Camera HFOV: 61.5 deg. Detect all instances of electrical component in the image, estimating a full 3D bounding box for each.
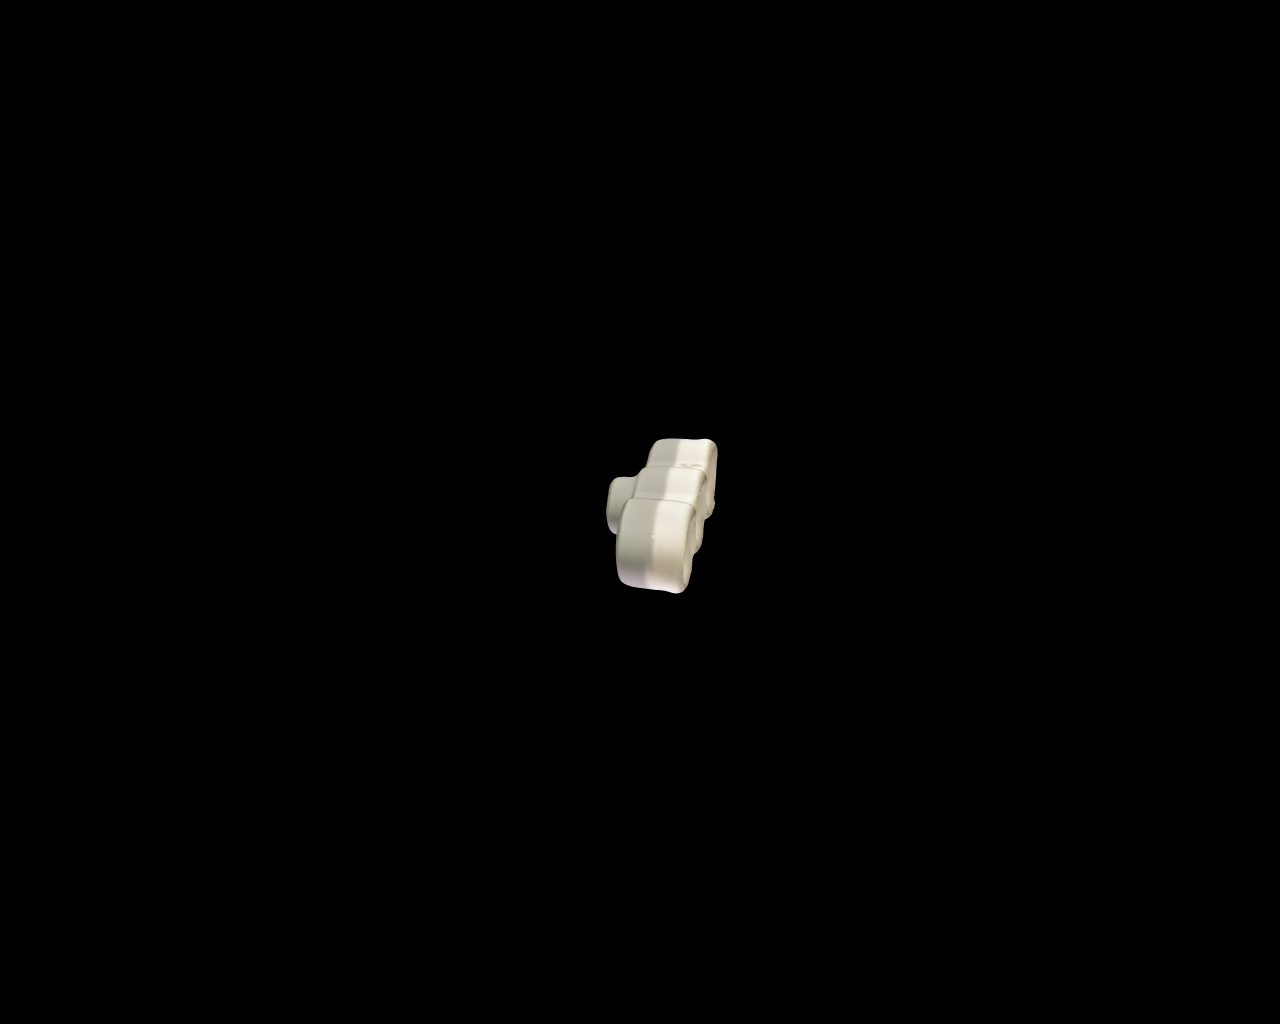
[{"bbox_3d":[0.001,-0.003,0.650,0.074,0.052,0.138,5,29,10],"label":"electrical component"}]
